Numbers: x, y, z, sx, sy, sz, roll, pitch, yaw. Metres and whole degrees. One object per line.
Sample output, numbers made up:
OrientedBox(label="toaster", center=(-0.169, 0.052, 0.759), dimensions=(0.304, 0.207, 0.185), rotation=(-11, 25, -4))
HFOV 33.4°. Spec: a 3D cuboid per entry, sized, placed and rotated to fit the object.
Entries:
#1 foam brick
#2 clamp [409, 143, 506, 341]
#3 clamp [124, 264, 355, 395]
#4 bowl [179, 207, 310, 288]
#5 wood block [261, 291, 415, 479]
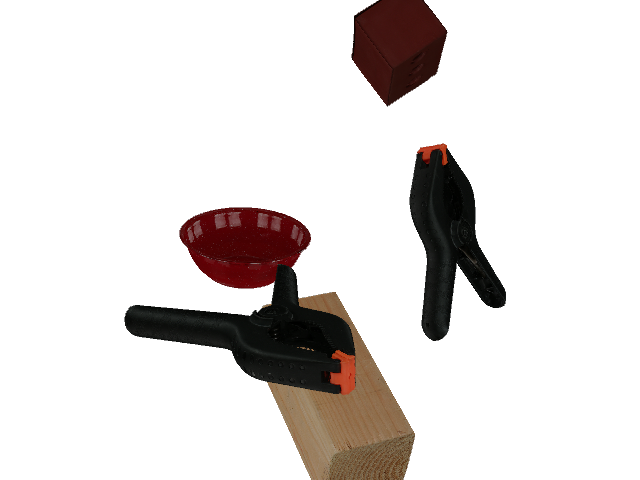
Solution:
OrientedBox(label="foam brick", center=(0.060, -0.151, 0.826), dimensions=(0.053, 0.051, 0.078), rotation=(-33, -12, -7))
OrientedBox(label="clamp", center=(0.111, 0.003, 0.954), dimensions=(0.039, 0.171, 0.120), rotation=(-12, 14, 36))
OrientedBox(label="clamp", center=(-0.034, 0.068, 0.854), dimensions=(0.164, 0.036, 0.210), rotation=(-20, 27, -39))
OrientedBox(label="bowl", center=(-0.094, 0.015, 1.320), dimensions=(0.162, 0.055, 0.162), rotation=(3, 25, -2))
OrientedBox(label="wood block", center=(0.011, 0.161, 1.119), dimensions=(0.090, 0.090, 0.206), rotation=(-10, 44, -20))
